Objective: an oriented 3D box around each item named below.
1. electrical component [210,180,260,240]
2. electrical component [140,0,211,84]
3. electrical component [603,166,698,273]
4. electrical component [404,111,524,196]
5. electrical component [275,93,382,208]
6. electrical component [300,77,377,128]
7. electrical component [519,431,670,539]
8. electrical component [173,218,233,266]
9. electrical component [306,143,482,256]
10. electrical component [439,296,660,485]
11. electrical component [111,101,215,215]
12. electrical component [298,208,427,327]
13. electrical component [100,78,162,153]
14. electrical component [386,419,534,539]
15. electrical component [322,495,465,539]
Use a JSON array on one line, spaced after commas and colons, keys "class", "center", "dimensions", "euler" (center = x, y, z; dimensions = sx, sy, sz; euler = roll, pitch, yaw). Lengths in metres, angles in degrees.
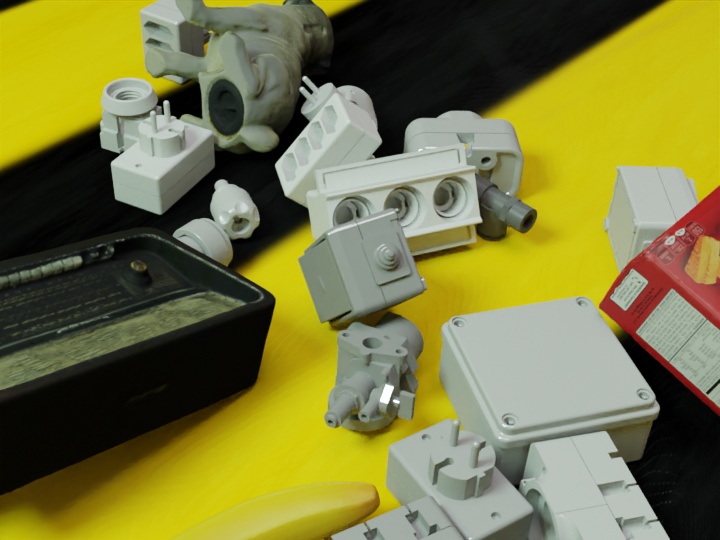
[{"class": "electrical component", "center": [-0.103, -0.052, 0.861], "dimensions": [0.035, 0.035, 0.061], "euler": [-11, 39, -17]}, {"class": "electrical component", "center": [-0.171, -0.231, 1.053], "dimensions": [0.047, 0.065, 0.077], "euler": [23, 43, 23]}, {"class": "electrical component", "center": [0.232, -0.030, 0.833], "dimensions": [0.061, 0.061, 0.096], "euler": [2, 39, -1]}, {"class": "electrical component", "center": [0.086, -0.096, 0.912], "dimensions": [0.095, 0.053, 0.059], "euler": [0, 39, -4]}, {"class": "electrical component", "center": [-0.013, -0.087, 0.887], "dimensions": [0.076, 0.083, 0.047], "euler": [27, 26, -34]}, {"class": "electrical component", "center": [-0.025, -0.136, 0.941], "dimensions": [0.043, 0.079, 0.077], "euler": [-31, 29, 27]}, {"class": "electrical component", "center": [0.130, 0.144, 0.621], "dimensions": [0.056, 0.050, 0.089], "euler": [-7, 40, -14]}, {"class": "electrical component", "center": [-0.128, -0.008, 0.797], "dimensions": [0.045, 0.045, 0.055], "euler": [28, 44, 27]}, {"class": "electrical component", "center": [0.024, -0.050, 0.838], "dimensions": [0.121, 0.078, 0.063], "euler": [-12, 12, -18]}, {"class": "electrical component", "center": [0.119, 0.077, 0.699], "dimensions": [0.109, 0.056, 0.108], "euler": [-8, 40, -14]}, {"class": "electrical component", "center": [-0.162, -0.102, 0.886], "dimensions": [0.047, 0.075, 0.083], "euler": [19, 42, 19]}, {"class": "electrical component", "center": [0.000, 0.000, 0.743], "dimensions": [0.061, 0.096, 0.061], "euler": [-19, 86, -16]}, {"class": "electrical component", "center": [-0.200, -0.133, 0.938], "dimensions": [0.066, 0.055, 0.048], "euler": [18, 41, 18]}, {"class": "electrical component", "center": [0.058, 0.120, 0.626], "dimensions": [0.047, 0.075, 0.083], "euler": [-20, 44, -26]}, {"class": "electrical component", "center": [0.015, 0.171, 0.580], "dimensions": [0.089, 0.050, 0.055], "euler": [-17, 43, -23]}]
